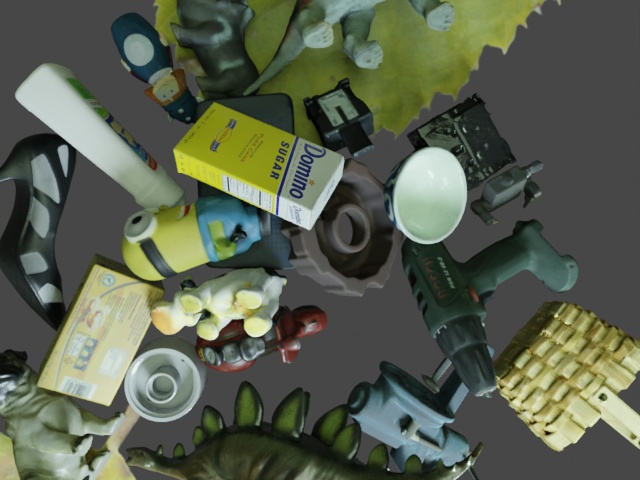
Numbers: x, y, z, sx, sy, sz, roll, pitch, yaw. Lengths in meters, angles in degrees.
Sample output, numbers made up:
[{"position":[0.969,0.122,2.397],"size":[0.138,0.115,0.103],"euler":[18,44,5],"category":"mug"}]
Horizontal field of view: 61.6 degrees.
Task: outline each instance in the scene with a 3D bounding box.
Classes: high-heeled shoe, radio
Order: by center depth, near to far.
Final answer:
[{"position":[-0.353,-0.012,0.718],"size":[0.145,0.086,0.248],"euler":[-37,122,-38],"category":"high-heeled shoe"},{"position":[-0.095,-0.074,0.721],"size":[0.131,0.073,0.229],"euler":[-3,91,-4],"category":"radio"}]

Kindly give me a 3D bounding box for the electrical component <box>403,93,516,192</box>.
[{"position":[0.187,-0.122,0.751],"size":[0.134,0.058,0.115],"euler":[-33,93,-4],"category":"electrical component"}]

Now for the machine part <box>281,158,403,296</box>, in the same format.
[{"position":[0.031,-0.015,0.701],"size":[0.179,0.056,0.179],"euler":[6,80,-38],"category":"machine part"}]

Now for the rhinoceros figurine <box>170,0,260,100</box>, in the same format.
[{"position":[-0.136,-0.277,0.708],"size":[0.112,0.073,0.190],"euler":[-17,94,-3],"category":"rhinoceros figurine"}]

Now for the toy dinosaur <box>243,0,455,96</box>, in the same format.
[{"position":[0.063,-0.337,0.700],"size":[0.405,0.131,0.192],"euler":[-20,55,5],"category":"toy dinosaur"}]

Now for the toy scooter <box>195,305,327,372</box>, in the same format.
[{"position":[-0.077,0.129,0.698],"size":[0.184,0.135,0.075],"euler":[-15,95,-3],"category":"toy scooter"}]

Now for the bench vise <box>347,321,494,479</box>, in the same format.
[{"position":[0.164,0.217,0.734],"size":[0.223,0.129,0.240],"euler":[34,93,-8],"category":"bench vise"}]

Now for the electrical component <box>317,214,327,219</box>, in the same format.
[{"position":[-0.002,-0.002,0.737],"size":[0.021,0.063,0.094],"euler":[-5,80,28],"category":"electrical component"}]

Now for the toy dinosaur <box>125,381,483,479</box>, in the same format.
[{"position":[-0.046,0.283,0.663],"size":[0.472,0.105,0.198],"euler":[1,69,22],"category":"toy dinosaur"}]

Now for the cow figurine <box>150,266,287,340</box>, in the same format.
[{"position":[-0.129,0.072,0.677],"size":[0.167,0.098,0.068],"euler":[-7,116,20],"category":"cow figurine"}]

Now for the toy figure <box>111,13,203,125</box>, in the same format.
[{"position":[-0.216,-0.222,0.713],"size":[0.064,0.058,0.154],"euler":[-29,98,35],"category":"toy figure"}]

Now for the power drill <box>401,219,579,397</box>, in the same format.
[{"position":[0.225,0.068,0.699],"size":[0.207,0.085,0.232],"euler":[-24,56,-9],"category":"power drill"}]

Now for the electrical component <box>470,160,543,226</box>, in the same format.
[{"position":[0.265,-0.063,0.758],"size":[0.102,0.078,0.045],"euler":[-27,71,-9],"category":"electrical component"}]

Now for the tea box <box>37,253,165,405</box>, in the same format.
[{"position":[-0.284,0.115,0.701],"size":[0.098,0.068,0.169],"euler":[28,88,-25],"category":"tea box"}]

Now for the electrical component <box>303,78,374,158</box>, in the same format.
[{"position":[0.035,-0.152,0.716],"size":[0.075,0.047,0.119],"euler":[-29,66,-5],"category":"electrical component"}]

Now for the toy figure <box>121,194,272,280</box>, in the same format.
[{"position":[-0.146,-0.006,0.642],"size":[0.180,0.082,0.089],"euler":[-10,92,-6],"category":"toy figure"}]

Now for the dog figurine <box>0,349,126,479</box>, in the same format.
[{"position":[-0.382,0.255,0.704],"size":[0.191,0.121,0.172],"euler":[26,87,9],"category":"dog figurine"}]
